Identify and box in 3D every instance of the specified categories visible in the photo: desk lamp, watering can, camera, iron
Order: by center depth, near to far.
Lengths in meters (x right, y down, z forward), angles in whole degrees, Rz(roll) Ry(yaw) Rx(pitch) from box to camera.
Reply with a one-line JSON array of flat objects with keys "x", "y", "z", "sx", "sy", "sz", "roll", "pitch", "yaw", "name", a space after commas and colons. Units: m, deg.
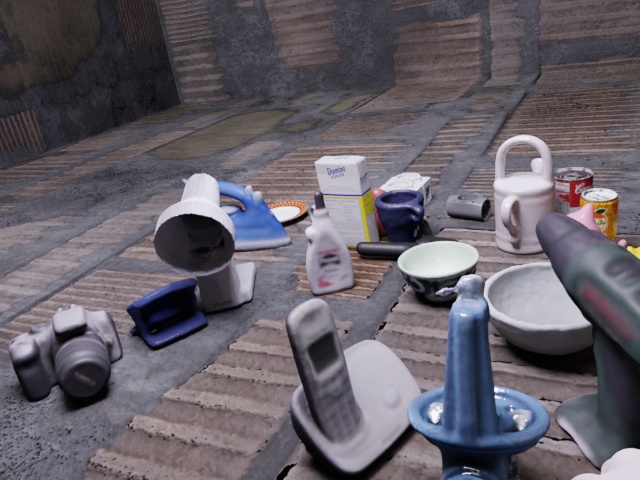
[{"x": -0.352, "y": 0.160, "z": 0.797, "sx": 0.143, "sy": 0.101, "sz": 0.136, "roll": -19, "pitch": 24, "yaw": -21, "name": "camera"}, {"x": -0.183, "y": 0.010, "z": 0.938, "sx": 0.118, "sy": 0.214, "sz": 0.203, "roll": -9, "pitch": 23, "yaw": 1, "name": "desk lamp"}, {"x": 0.347, "y": -0.086, "z": 0.974, "sx": 0.100, "sy": 0.194, "sz": 0.173, "roll": -2, "pitch": 24, "yaw": 18, "name": "watering can"}, {"x": -0.182, "y": -0.061, "z": 1.197, "sx": 0.257, "sy": 0.142, "sz": 0.119, "roll": 3, "pitch": 26, "yaw": 27, "name": "iron"}]

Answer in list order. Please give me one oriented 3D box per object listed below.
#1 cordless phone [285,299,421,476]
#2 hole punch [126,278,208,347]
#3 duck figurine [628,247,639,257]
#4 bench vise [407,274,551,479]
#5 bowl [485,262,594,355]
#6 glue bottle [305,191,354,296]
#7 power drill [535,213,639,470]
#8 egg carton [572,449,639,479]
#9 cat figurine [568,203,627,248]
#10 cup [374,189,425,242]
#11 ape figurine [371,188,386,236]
[{"x": 0.032, "y": 0.133, "z": 0.598, "sx": 0.093, "sy": 0.185, "sz": 0.148, "roll": 12, "pitch": 31, "yaw": 41, "name": "cordless phone"}, {"x": -0.248, "y": 0.102, "z": 0.904, "sx": 0.109, "sy": 0.091, "sz": 0.100, "roll": -24, "pitch": 27, "yaw": -30, "name": "hole punch"}, {"x": 0.497, "y": 0.007, "z": 0.837, "sx": 0.104, "sy": 0.086, "sz": 0.077, "roll": -6, "pitch": 23, "yaw": 8, "name": "duck figurine"}, {"x": 0.135, "y": 0.153, "z": 0.465, "sx": 0.121, "sy": 0.220, "sz": 0.207, "roll": -8, "pitch": 23, "yaw": 4, "name": "bench vise"}, {"x": 0.290, "y": 0.096, "z": 0.725, "sx": 0.167, "sy": 0.075, "sz": 0.167, "roll": -8, "pitch": 23, "yaw": 4, "name": "bowl"}, {"x": 0.009, "y": 0.003, "z": 0.928, "sx": 0.078, "sy": 0.173, "sz": 0.037, "roll": -14, "pitch": 23, "yaw": -10, "name": "glue bottle"}, {"x": 0.273, "y": 0.102, "z": 0.545, "sx": 0.075, "sy": 0.209, "sz": 0.229, "roll": -13, "pitch": 23, "yaw": -7, "name": "power drill"}, {"x": 0.263, "y": 0.228, "z": 0.431, "sx": 0.107, "sy": 0.069, "sz": 0.150, "roll": -18, "pitch": 24, "yaw": -20, "name": "egg carton"}, {"x": 0.393, "y": 0.008, "z": 0.836, "sx": 0.067, "sy": 0.118, "sz": 0.127, "roll": -18, "pitch": 24, "yaw": -18, "name": "cat figurine"}, {"x": 0.158, "y": -0.034, "z": 1.058, "sx": 0.092, "sy": 0.095, "sz": 0.117, "roll": -19, "pitch": 25, "yaw": -22, "name": "cup"}, {"x": 0.120, "y": -0.059, "z": 1.135, "sx": 0.076, "sy": 0.092, "sz": 0.077, "roll": -20, "pitch": 25, "yaw": -23, "name": "ape figurine"}]
